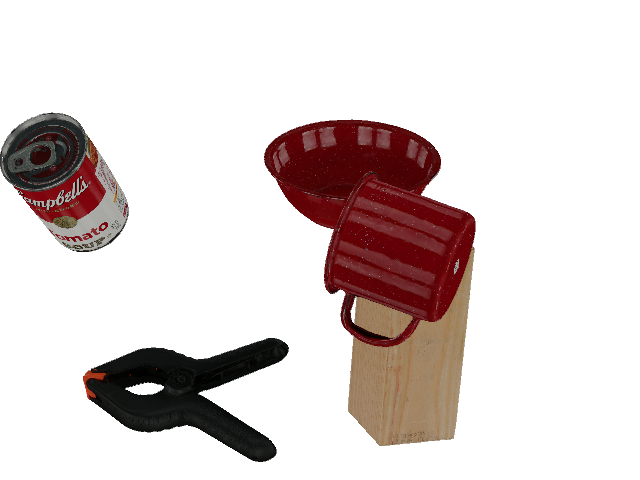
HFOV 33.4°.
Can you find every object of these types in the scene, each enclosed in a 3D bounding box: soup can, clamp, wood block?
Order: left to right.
[{"bbox_3d":[-0.197,-0.043,0.831,0.068,0.068,0.102,0,-28,11],"label":"soup can"},{"bbox_3d":[-0.107,0.119,0.890,0.171,0.039,0.120,12,38,7],"label":"clamp"},{"bbox_3d":[0.092,0.097,1.105,0.090,0.206,0.091,-2,16,-20],"label":"wood block"}]

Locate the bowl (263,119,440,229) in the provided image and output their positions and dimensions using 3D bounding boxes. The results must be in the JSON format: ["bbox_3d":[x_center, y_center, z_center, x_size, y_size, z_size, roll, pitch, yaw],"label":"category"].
[{"bbox_3d":[0.028,-0.054,0.986,0.162,0.055,0.162,1,31,-1],"label":"bowl"}]

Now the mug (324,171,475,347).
[{"bbox_3d":[0.054,0.019,0.751,0.081,0.117,0.093,20,0,16],"label":"mug"}]
